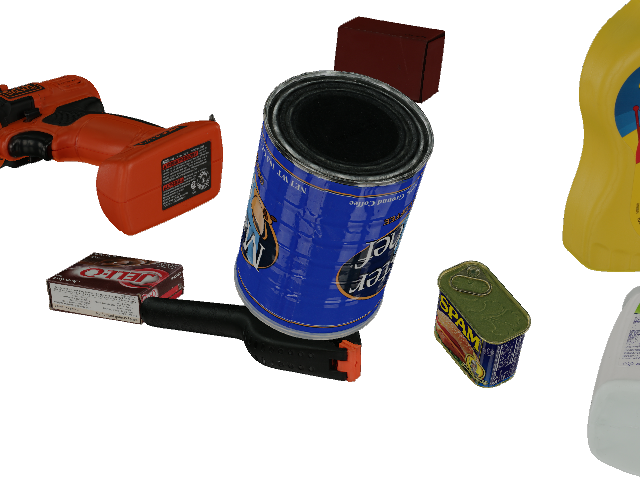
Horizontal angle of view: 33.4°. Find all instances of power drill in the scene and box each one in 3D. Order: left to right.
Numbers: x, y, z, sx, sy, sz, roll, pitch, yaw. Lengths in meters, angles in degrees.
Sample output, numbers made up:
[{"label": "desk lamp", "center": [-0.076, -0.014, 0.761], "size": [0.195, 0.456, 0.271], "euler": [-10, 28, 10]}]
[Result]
[{"label": "power drill", "center": [-0.174, -0.060, 0.714], "size": [0.188, 0.057, 0.184], "euler": [19, 32, 30]}]

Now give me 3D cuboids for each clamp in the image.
[{"label": "clamp", "center": [-0.029, 0.065, 0.901], "size": [0.164, 0.036, 0.210], "euler": [-19, 26, -40]}]

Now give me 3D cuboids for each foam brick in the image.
[{"label": "foam brick", "center": [0.055, -0.148, 0.869], "size": [0.078, 0.051, 0.052], "euler": [14, 24, 19]}]

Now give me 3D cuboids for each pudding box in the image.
[{"label": "pudding box", "center": [-0.211, 0.048, 1.105], "size": [0.114, 0.039, 0.090], "euler": [5, 19, 21]}]

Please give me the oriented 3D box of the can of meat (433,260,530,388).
[{"label": "can of meat", "center": [0.157, 0.086, 1.064], "size": [0.057, 0.084, 0.102], "euler": [-23, 52, -19]}]

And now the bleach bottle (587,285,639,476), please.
[{"label": "bleach bottle", "center": [0.254, 0.081, 0.746], "size": [0.103, 0.068, 0.250], "euler": [11, 21, 20]}]

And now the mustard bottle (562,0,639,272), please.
[{"label": "mustard bottle", "center": [0.195, -0.078, 0.611], "size": [0.096, 0.192, 0.058], "euler": [-8, 29, -12]}]

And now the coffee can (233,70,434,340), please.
[{"label": "coffee can", "center": [0.005, -0.020, 0.672], "size": [0.102, 0.103, 0.140], "euler": [0, -44, -14]}]
